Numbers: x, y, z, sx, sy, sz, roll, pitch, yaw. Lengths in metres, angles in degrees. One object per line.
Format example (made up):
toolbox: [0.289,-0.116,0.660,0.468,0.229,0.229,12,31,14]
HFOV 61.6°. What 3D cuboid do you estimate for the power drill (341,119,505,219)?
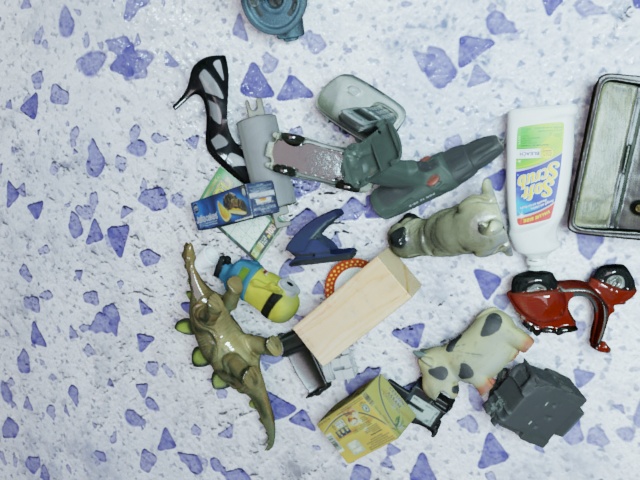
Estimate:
power drill: [0.148,-0.119,0.835,0.232,0.207,0.086,-32,67,33]

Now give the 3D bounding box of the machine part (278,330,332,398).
machine part: [-0.025,0.235,1.044,0.084,0.039,0.139,-24,87,19]

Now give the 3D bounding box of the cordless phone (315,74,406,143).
cordless phone: [0.047,-0.207,0.867,0.147,0.184,0.088,37,114,13]

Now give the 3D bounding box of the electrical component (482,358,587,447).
electrical component: [0.349,0.262,0.856,0.134,0.058,0.114,24,112,-16]

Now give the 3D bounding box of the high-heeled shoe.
high-heeled shoe: [-0.167,-0.228,1.032,0.145,0.086,0.248,-44,100,-9]

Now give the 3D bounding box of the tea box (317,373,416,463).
tea box: [0.079,0.323,0.967,0.098,0.068,0.169,50,134,7]

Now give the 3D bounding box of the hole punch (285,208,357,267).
hole punch: [-0.002,-0.003,0.951,0.116,0.142,0.092,-11,96,10]

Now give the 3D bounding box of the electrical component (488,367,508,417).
electrical component: [0.321,0.265,0.913,0.063,0.021,0.094,13,102,20]

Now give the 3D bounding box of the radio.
radio: [0.446,-0.115,0.775,0.131,0.073,0.229,11,103,21]

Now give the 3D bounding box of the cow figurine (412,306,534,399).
cow figurine: [0.244,0.192,0.897,0.127,0.085,0.195,47,105,23]

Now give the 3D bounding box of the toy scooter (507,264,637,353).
toy scooter: [0.391,0.111,0.835,0.184,0.075,0.135,-6,97,18]

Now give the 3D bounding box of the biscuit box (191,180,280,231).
biscuit box: [-0.160,-0.060,0.983,0.203,0.063,0.059,-10,94,49]

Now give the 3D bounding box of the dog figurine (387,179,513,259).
dog figurine: [0.193,-0.008,0.849,0.191,0.172,0.121,-17,81,17]

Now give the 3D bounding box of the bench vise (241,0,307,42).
bench vise: [-0.082,-0.433,0.867,0.129,0.240,0.223,11,118,17]

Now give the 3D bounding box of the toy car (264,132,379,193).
toy car: [0.002,-0.135,0.941,0.202,0.056,0.073,14,98,0]

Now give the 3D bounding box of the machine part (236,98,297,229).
machine part: [-0.099,-0.141,0.995,0.079,0.079,0.243,-11,94,23]

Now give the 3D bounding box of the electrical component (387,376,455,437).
electrical component: [0.172,0.288,0.964,0.119,0.048,0.074,27,107,17]

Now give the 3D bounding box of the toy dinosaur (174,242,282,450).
toy dinosaur: [-0.167,0.221,1.040,0.199,0.105,0.471,-14,102,49]

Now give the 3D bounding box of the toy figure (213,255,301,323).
toy figure: [-0.120,0.092,1.039,0.180,0.082,0.089,23,116,14]
